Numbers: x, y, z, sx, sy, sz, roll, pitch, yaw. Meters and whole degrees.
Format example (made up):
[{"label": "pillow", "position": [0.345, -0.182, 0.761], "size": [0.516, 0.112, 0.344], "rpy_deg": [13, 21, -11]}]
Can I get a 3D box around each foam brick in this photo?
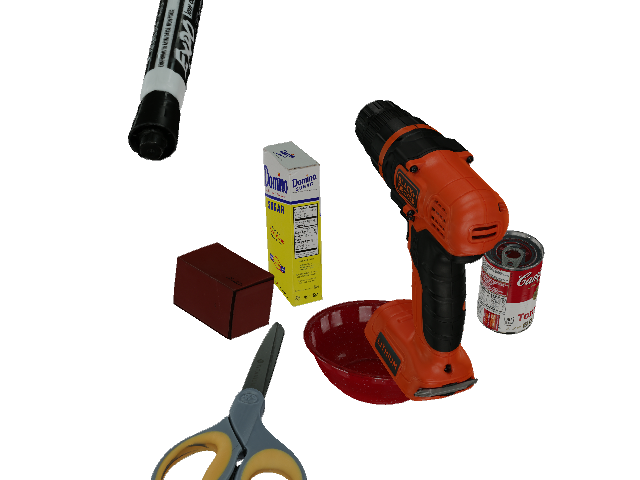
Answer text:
[{"label": "foam brick", "position": [-0.088, 0.045, 0.966], "size": [0.078, 0.051, 0.052], "rpy_deg": [29, 33, 35]}]

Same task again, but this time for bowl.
[{"label": "bowl", "position": [0.062, 0.122, 1.102], "size": [0.162, 0.055, 0.162], "rpy_deg": [2, 25, -1]}]

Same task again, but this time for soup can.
[{"label": "soup can", "position": [0.216, 0.049, 1.224], "size": [0.068, 0.102, 0.068], "rpy_deg": [0, 39, 0]}]

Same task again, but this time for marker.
[{"label": "marker", "position": [-0.062, -0.076, 0.443], "size": [0.020, 0.121, 0.020], "rpy_deg": [1, -45, 1]}]

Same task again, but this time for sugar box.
[{"label": "sugar box", "position": [-0.034, -0.020, 1.275], "size": [0.048, 0.176, 0.093], "rpy_deg": [-13, 26, -19]}]

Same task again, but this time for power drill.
[{"label": "power drill", "position": [0.069, 0.007, 0.779], "size": [0.057, 0.188, 0.184], "rpy_deg": [-11, 33, -16]}]

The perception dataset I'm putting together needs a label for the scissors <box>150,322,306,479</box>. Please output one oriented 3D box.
[{"label": "scissors", "position": [-0.030, 0.110, 0.648], "size": [0.096, 0.016, 0.201], "rpy_deg": [15, 31, 20]}]
